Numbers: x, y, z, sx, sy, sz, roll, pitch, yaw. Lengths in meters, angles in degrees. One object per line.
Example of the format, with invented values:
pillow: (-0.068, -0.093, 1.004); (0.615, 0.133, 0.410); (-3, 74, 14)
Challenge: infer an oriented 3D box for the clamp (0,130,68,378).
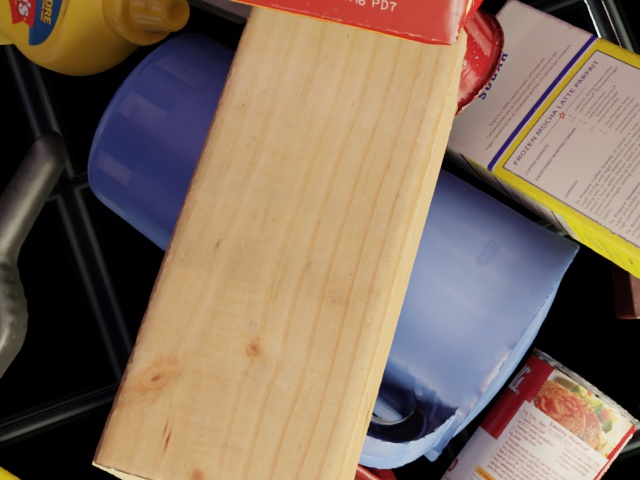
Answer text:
clamp: (-0.196, 0.014, 0.616); (0.120, 0.039, 0.171); (-8, 87, 23)

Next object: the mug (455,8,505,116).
mug: (0.036, -0.123, 0.576); (0.093, 0.081, 0.117); (-31, 40, 18)

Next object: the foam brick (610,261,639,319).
foam brick: (0.186, 0.002, 0.579); (0.053, 0.051, 0.078); (-7, 84, 4)

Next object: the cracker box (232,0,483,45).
cracker box: (0.009, -0.162, 0.465); (0.164, 0.213, 0.072); (14, 123, 13)

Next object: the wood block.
wood block: (-0.008, 0.011, 0.445); (0.090, 0.091, 0.206); (14, 72, 8)

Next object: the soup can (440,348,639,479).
soup can: (0.113, 0.118, 0.568); (0.068, 0.068, 0.102); (36, 90, 7)

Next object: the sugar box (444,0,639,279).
sugar box: (0.139, -0.052, 0.550); (0.093, 0.048, 0.176); (-51, 47, 0)

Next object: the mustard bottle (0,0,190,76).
mustard bottle: (-0.138, -0.140, 0.574); (0.192, 0.058, 0.096); (24, 96, 38)

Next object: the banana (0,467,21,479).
banana: (-0.167, 0.169, 0.591); (0.198, 0.069, 0.037); (35, 115, -1)

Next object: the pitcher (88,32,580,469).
pitcher: (-0.004, 0.001, 0.554); (0.243, 0.149, 0.145); (34, 92, 10)

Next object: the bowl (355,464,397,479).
bowl: (-0.019, 0.137, 0.561); (0.162, 0.055, 0.162); (8, 128, 10)
